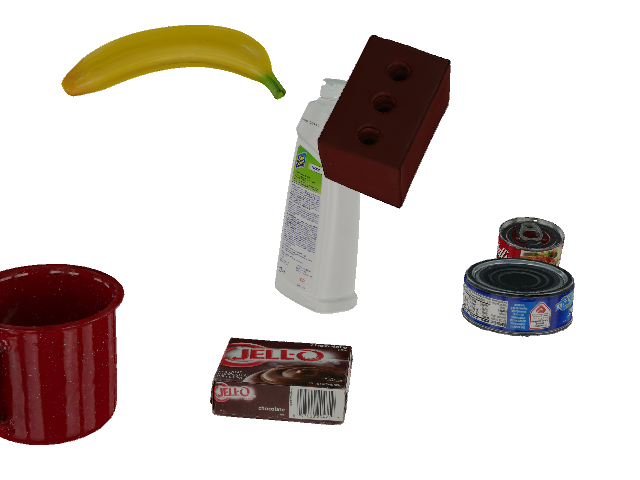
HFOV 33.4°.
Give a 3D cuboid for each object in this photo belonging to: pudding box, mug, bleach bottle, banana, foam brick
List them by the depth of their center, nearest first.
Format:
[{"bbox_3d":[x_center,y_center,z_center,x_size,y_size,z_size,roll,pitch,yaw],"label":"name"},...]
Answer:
[{"bbox_3d":[0.038,-0.070,0.629,0.053,0.078,0.051,21,-17,13],"label":"foam brick"},{"bbox_3d":[-0.170,0.073,0.633,0.093,0.081,0.117,12,23,22],"label":"mug"},{"bbox_3d":[-0.031,0.119,0.915,0.113,0.039,0.090,5,19,3],"label":"pudding box"},{"bbox_3d":[-0.130,-0.162,0.956,0.197,0.069,0.037,-1,-33,-4],"label":"banana"},{"bbox_3d":[0.007,-0.052,1.193,0.067,0.251,0.103,-7,22,-40],"label":"bleach bottle"}]

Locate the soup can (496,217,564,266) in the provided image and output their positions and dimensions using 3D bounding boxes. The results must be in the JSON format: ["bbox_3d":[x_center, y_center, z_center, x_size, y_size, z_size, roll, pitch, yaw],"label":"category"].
[{"bbox_3d":[0.220,0.035,1.139,0.068,0.102,0.068,0,30,0],"label":"soup can"}]

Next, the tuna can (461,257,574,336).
[{"bbox_3d":[0.154,0.042,0.830,0.086,0.034,0.086,0,19,0],"label":"tuna can"}]
